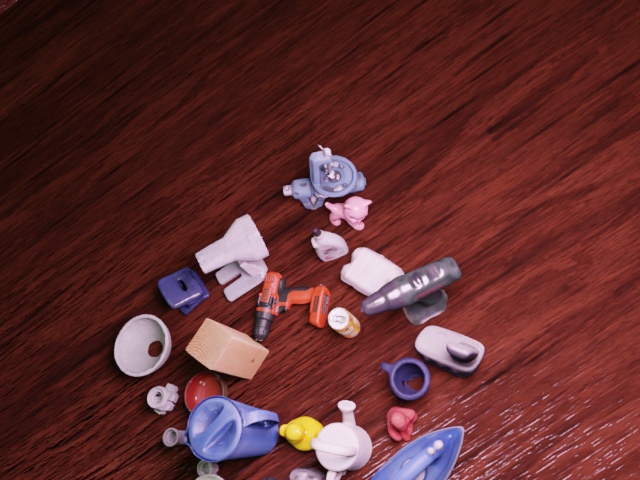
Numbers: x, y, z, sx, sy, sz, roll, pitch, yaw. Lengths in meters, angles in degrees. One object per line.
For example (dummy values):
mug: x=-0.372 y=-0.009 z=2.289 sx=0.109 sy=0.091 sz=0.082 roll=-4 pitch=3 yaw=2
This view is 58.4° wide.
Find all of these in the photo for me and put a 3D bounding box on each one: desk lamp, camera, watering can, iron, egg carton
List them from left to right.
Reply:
desk lamp: x=-0.212 y=0.047 z=1.471 sx=0.203 sy=0.214 sz=0.117 roll=-35 pitch=63 yaw=4
camera: x=-0.074 y=0.574 z=1.287 sx=0.136 sy=0.101 sz=0.143 roll=18 pitch=77 yaw=25
watering can: x=0.041 y=0.442 z=1.244 sx=0.100 sy=0.194 sz=0.173 roll=-13 pitch=67 yaw=15
egg carton: x=0.130 y=0.086 z=1.416 sx=0.150 sy=0.069 sz=0.107 roll=30 pitch=83 yaw=26
iron: x=0.201 y=0.481 z=1.202 sx=0.258 sy=0.142 sz=0.118 roll=-45 pitch=62 yaw=-1

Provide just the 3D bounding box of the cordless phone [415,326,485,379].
cordless phone: x=0.275 y=0.231 z=1.244 sx=0.147 sy=0.185 sz=0.094 roll=16 pitch=76 yaw=24

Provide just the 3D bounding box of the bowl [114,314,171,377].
bowl: x=-0.464 y=0.290 z=1.548 sx=0.167 sy=0.075 sz=0.167 roll=-7 pitch=68 yaw=17

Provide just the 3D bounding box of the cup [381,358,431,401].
cup: x=0.197 y=0.313 z=1.293 sx=0.117 sy=0.095 sz=0.092 roll=21 pitch=79 yaw=25

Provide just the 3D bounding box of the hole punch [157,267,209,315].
hole punch: x=-0.374 y=0.132 z=1.566 sx=0.101 sy=0.091 sz=0.108 roll=-40 pitch=63 yaw=2

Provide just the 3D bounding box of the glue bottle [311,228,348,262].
glue bottle: x=0.013 y=0.005 z=1.430 sx=0.078 sy=0.173 sz=0.037 roll=-25 pitch=64 yaw=10

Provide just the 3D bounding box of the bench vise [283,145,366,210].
bench vise: x=-0.001 y=-0.152 z=1.467 sx=0.207 sy=0.220 sz=0.121 roll=-31 pitch=63 yaw=7

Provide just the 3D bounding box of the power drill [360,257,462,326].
power drill: x=0.215 y=0.126 z=1.292 sx=0.229 sy=0.209 sz=0.075 roll=-31 pitch=63 yaw=6

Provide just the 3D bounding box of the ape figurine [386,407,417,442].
ape figurine: x=0.177 y=0.402 z=1.267 sx=0.078 sy=0.092 sz=0.076 roll=-36 pitch=63 yaw=4

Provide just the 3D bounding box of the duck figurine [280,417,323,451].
duck figurine: x=-0.045 y=0.450 z=1.332 sx=0.104 sy=0.086 sz=0.077 roll=3 pitch=72 yaw=21

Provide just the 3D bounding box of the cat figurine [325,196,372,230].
cat figurine: x=0.074 y=-0.078 z=1.471 sx=0.127 sy=0.118 sz=0.067 roll=10 pitch=74 yaw=23
